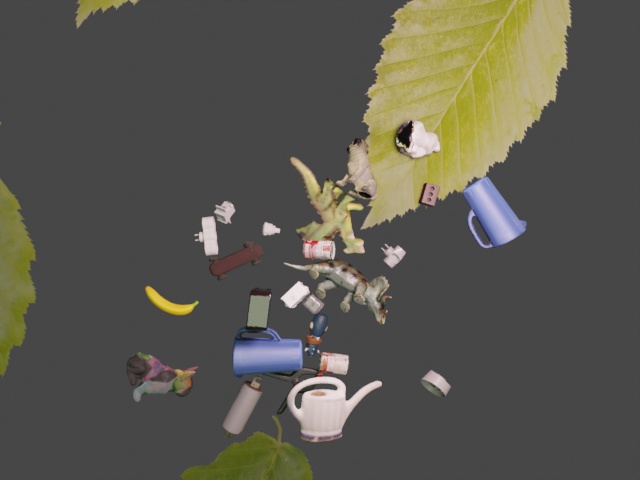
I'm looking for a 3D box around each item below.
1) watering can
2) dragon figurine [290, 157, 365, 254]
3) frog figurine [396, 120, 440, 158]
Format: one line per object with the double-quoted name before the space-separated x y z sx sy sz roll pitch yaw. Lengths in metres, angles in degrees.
"watering can" 0.052 0.597 1.821 0.348 0.104 0.224 4 92 -15
"dragon figurine" 0.006 -0.094 1.858 0.410 0.122 0.242 35 95 0
"frog figurine" 0.364 -0.371 1.900 0.159 0.121 0.138 1 78 -38
